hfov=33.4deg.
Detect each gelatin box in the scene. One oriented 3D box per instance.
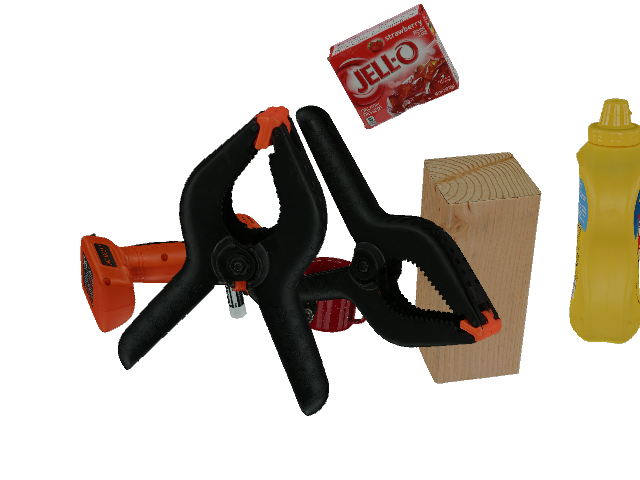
[{"bbox_3d":[0.061,-0.144,0.891,0.089,0.073,0.030,-23,25,19],"label":"gelatin box"}]

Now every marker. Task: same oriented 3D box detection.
[{"bbox_3d":[-0.103,0.034,1.209,0.020,0.121,0.020,-6,30,3],"label":"marker"}]

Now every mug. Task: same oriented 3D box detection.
[{"bbox_3d":[0.022,0.081,1.513,0.117,0.081,0.093,18,23,27],"label":"mug"}]

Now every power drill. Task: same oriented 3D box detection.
[{"bbox_3d":[-0.112,0.036,0.957,0.187,0.057,0.185,-5,25,-23],"label":"power drill"}]

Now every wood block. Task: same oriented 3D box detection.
[{"bbox_3d":[0.148,0.028,1.044,0.090,0.206,0.090,-6,32,-9],"label":"wood block"}]

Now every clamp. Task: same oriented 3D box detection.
[{"bbox_3d":[-0.051,0.012,0.577,0.120,0.171,0.039,4,17,1],"label":"clamp"},{"bbox_3d":[0.038,0.005,0.760,0.210,0.165,0.036,25,25,34],"label":"clamp"}]

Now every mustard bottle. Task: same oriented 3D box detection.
[{"bbox_3d":[0.236,-0.020,0.871,0.058,0.192,0.096,3,19,16],"label":"mustard bottle"}]
